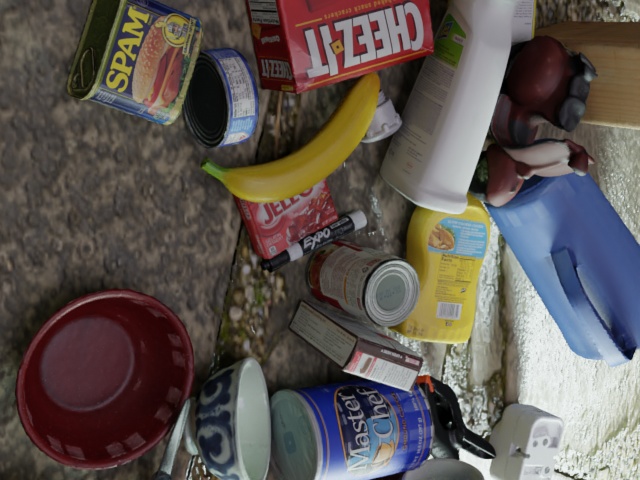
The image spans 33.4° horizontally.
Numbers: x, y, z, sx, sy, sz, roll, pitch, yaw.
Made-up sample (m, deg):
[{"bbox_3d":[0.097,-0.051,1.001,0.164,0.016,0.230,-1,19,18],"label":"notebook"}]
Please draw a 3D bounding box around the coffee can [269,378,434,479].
[{"bbox_3d":[0.028,0.191,1.065,0.140,0.103,0.103,-4,103,-33],"label":"coffee can"}]

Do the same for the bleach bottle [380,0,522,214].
[{"bbox_3d":[0.139,-0.158,1.027,0.068,0.103,0.251,10,110,-31],"label":"bleach bottle"}]

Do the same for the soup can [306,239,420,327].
[{"bbox_3d":[0.041,0.041,1.040,0.068,0.102,0.068,-8,104,-32],"label":"soup can"}]

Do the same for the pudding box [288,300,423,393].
[{"bbox_3d":[0.034,0.103,1.043,0.089,0.114,0.039,21,93,-34],"label":"pudding box"}]

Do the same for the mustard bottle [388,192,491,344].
[{"bbox_3d":[0.132,0.010,1.118,0.096,0.058,0.192,8,96,-32],"label":"mustard bottle"}]

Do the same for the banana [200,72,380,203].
[{"bbox_3d":[-0.012,-0.085,0.981,0.197,0.037,0.069,-31,113,-23],"label":"banana"}]

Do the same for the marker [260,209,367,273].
[{"bbox_3d":[-0.007,0.001,1.050,0.121,0.020,0.020,-26,114,-25],"label":"marker"}]

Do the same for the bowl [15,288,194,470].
[{"bbox_3d":[-0.194,0.116,0.933,0.161,0.055,0.162,-8,105,-31],"label":"bowl"}]

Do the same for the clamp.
[{"bbox_3d":[0.137,0.224,1.163,0.171,0.039,0.120,54,36,-26],"label":"clamp"}]

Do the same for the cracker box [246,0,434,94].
[{"bbox_3d":[0.012,-0.257,0.972,0.164,0.072,0.214,-21,112,-27],"label":"cracker box"}]

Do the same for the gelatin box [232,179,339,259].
[{"bbox_3d":[-0.033,-0.034,1.018,0.089,0.030,0.073,-30,115,-24],"label":"gelatin box"}]

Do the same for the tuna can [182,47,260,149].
[{"bbox_3d":[-0.088,-0.124,0.929,0.033,0.086,0.086,-14,108,-32],"label":"tuna can"}]

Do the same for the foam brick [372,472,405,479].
[{"bbox_3d":[0.073,0.278,1.145,0.053,0.051,0.078,38,79,-32],"label":"foam brick"}]

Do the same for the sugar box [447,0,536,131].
[{"bbox_3d":[0.176,-0.202,1.107,0.093,0.048,0.176,-6,108,-31],"label":"sugar box"}]

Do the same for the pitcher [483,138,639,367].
[{"bbox_3d":[0.279,0.015,1.166,0.145,0.149,0.242,-46,118,-14],"label":"pitcher"}]

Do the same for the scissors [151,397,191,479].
[{"bbox_3d":[-0.135,0.231,0.988,0.096,0.016,0.202,17,110,-44],"label":"scissors"}]

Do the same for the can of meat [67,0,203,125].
[{"bbox_3d":[-0.154,-0.155,0.898,0.083,0.058,0.102,17,92,-37],"label":"can of meat"}]

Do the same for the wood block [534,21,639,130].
[{"bbox_3d":[0.304,-0.172,1.097,0.090,0.206,0.091,-20,111,-28],"label":"wood block"}]
